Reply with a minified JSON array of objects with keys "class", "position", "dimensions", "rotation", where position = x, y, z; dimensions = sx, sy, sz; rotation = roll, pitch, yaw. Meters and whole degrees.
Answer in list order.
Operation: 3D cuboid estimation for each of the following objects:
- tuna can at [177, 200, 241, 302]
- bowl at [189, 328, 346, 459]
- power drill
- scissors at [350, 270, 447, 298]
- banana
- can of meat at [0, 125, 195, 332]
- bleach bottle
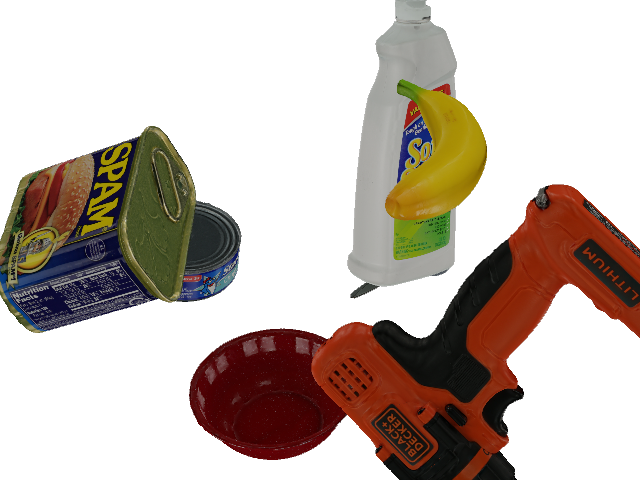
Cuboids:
[{"class":"tuna can","position":[-0.105,0.008,0.827],"dimensions":[0.086,0.034,0.086],"rotation":[4,40,-4]},{"class":"bowl","position":[-0.043,0.158,1.029],"dimensions":[0.162,0.055,0.162],"rotation":[-3,37,2]},{"class":"power drill","position":[0.113,0.077,0.592],"dimensions":[0.188,0.184,0.057],"rotation":[-46,-2,15]},{"class":"scissors","position":[0.077,0.024,1.264],"dimensions":[0.201,0.016,0.096],"rotation":[-10,41,-44]},{"class":"banana","position":[0.084,-0.060,0.755],"dimensions":[0.069,0.037,0.197],"rotation":[5,30,3]},{"class":"can of meat","position":[-0.120,-0.005,0.574],"dimensions":[0.084,0.102,0.057],"rotation":[-16,-48,18]},{"class":"bleach bottle","position":[0.075,-0.091,0.962],"dimensions":[0.102,0.251,0.068],"rotation":[-13,24,-29]}]
